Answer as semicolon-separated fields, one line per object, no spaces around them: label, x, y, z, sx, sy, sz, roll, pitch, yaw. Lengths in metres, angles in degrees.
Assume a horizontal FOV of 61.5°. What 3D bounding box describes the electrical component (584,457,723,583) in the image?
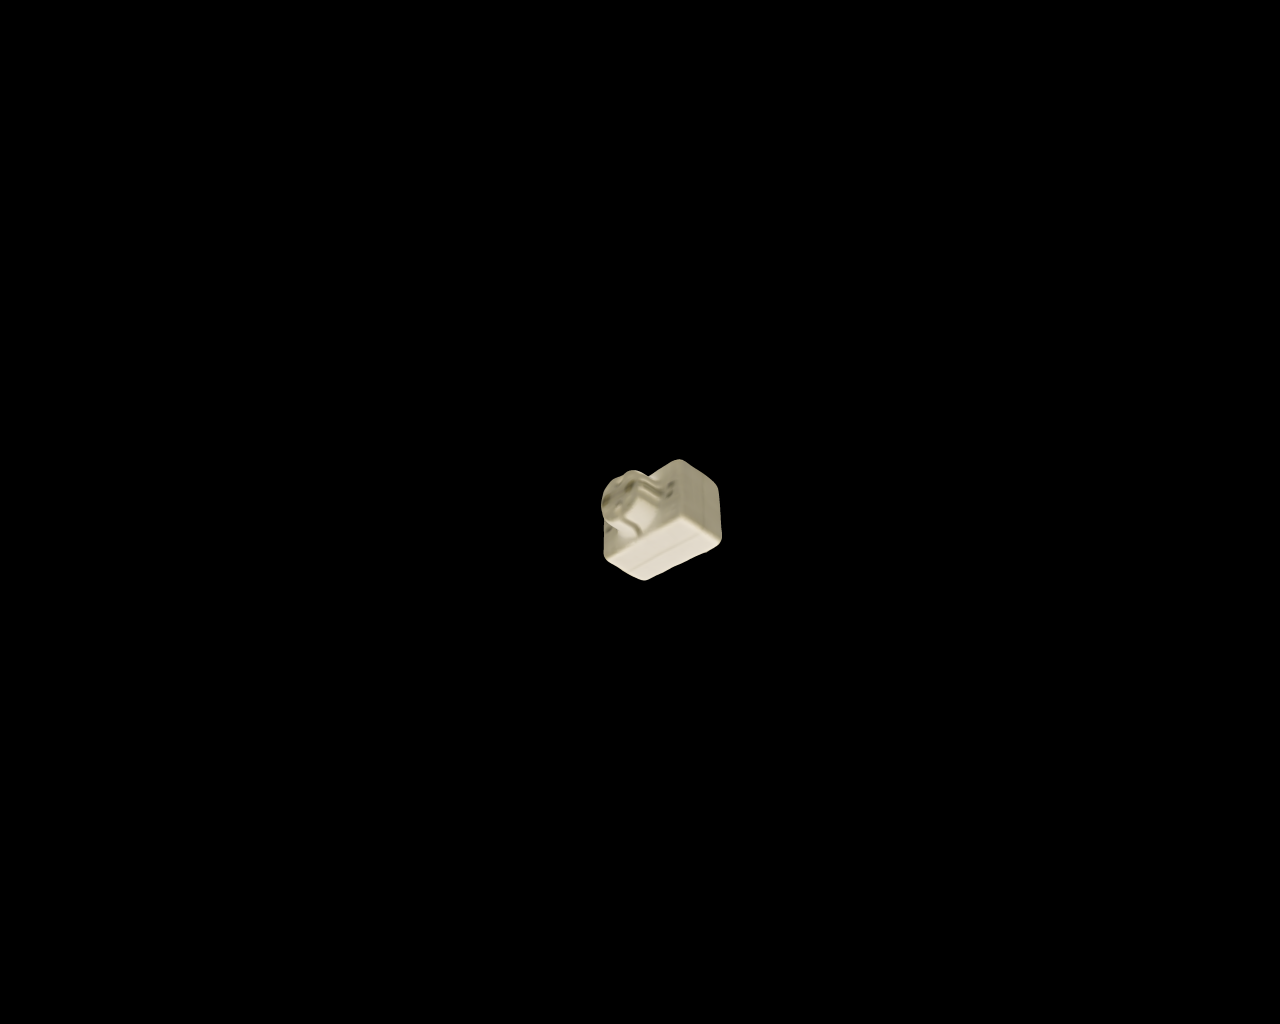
electrical component;0.001;-0.003;0.650;0.065;0.047;0.076;-29;-46;33
